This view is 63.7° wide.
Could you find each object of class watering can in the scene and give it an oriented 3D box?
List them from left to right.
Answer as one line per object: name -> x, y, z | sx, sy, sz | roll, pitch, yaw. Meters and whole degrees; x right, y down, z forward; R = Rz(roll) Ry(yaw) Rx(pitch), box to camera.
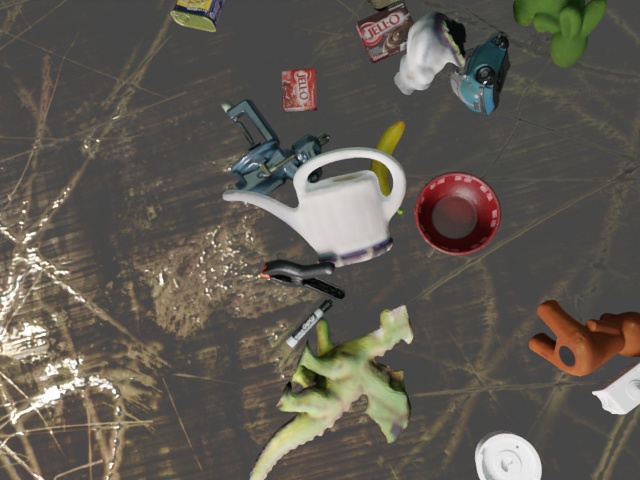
watering can -> 0.003, -0.050, 0.993 | 0.347, 0.222, 0.105 | -15, 11, 7

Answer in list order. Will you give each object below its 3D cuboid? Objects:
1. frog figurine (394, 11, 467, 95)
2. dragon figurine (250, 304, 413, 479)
frog figurine -> 0.203, -0.372, 1.031 | 0.158, 0.139, 0.122 | -21, -23, 39
dragon figurine -> 0.054, 0.299, 0.960 | 0.243, 0.412, 0.121 | 23, -4, 3
